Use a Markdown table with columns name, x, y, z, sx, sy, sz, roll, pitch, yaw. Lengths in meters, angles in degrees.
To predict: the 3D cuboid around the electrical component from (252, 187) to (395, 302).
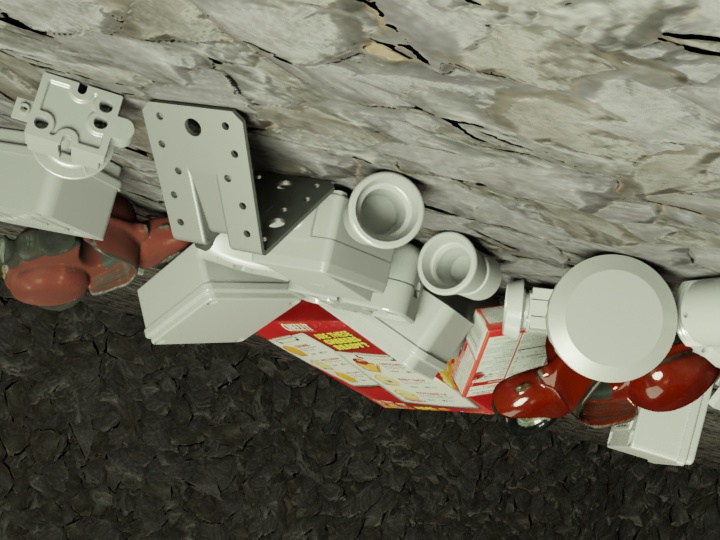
| name | x | y | z | sx | sy | sz | roll | pitch | yaw |
| --- | --- | --- | --- | --- | --- | --- | --- | --- | --- |
| electrical component | -0.026 | -0.018 | 0.713 | 0.062 | 0.061 | 0.096 | 9 | 174 | 32 |

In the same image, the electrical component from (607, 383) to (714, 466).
| name | x | y | z | sx | sy | sz | roll | pitch | yaw |
| --- | --- | --- | --- | --- | --- | --- | --- | --- | --- |
| electrical component | 0.269 | 0.115 | 0.959 | 0.056 | 0.108 | 0.108 | 16 | 172 | 4 |

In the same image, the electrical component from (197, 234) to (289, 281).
| name | x | y | z | sx | sy | sz | roll | pitch | yaw |
| --- | --- | --- | --- | --- | --- | --- | --- | --- | --- |
| electrical component | -0.092 | -0.019 | 0.894 | 0.077 | 0.043 | 0.079 | 15 | 172 | -6 |

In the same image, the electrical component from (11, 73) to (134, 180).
| name | x | y | z | sx | sy | sz | roll | pitch | yaw |
| --- | --- | --- | --- | --- | --- | --- | --- | --- | --- |
| electrical component | -0.163 | -0.079 | 0.612 | 0.066 | 0.048 | 0.055 | 16 | 164 | -12 |

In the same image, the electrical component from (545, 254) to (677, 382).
| name | x | y | z | sx | sy | sz | roll | pitch | yaw |
| --- | --- | --- | --- | --- | --- | --- | --- | --- | --- |
| electrical component | 0.159 | 0.032 | 0.692 | 0.080 | 0.080 | 0.051 | 14 | 177 | 4 |

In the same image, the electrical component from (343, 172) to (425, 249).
| name | x | y | z | sx | sy | sz | roll | pitch | yaw |
| --- | --- | --- | --- | --- | --- | --- | --- | --- | --- |
| electrical component | 0.011 | -0.033 | 0.643 | 0.044 | 0.044 | 0.065 | 15 | 176 | -8 |

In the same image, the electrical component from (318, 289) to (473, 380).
| name | x | y | z | sx | sy | sz | roll | pitch | yaw |
| --- | --- | --- | --- | --- | --- | --- | --- | --- | --- |
| electrical component | 0.026 | 0.033 | 0.872 | 0.113 | 0.057 | 0.078 | 34 | 180 | 24 |

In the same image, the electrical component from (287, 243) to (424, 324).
| name | x | y | z | sx | sy | sz | roll | pitch | yaw |
| --- | --- | --- | --- | --- | --- | --- | --- | --- | --- |
| electrical component | 0.000 | 0.000 | 0.813 | 0.095 | 0.059 | 0.054 | 11 | 171 | 19 |

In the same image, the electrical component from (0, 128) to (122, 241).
| name | x | y | z | sx | sy | sz | roll | pitch | yaw |
| --- | --- | --- | --- | --- | --- | --- | --- | --- | --- |
| electrical component | -0.243 | -0.065 | 0.794 | 0.113 | 0.057 | 0.078 | 10 | 171 | 25 |

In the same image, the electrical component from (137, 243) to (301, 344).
| name | x | y | z | sx | sy | sz | roll | pitch | yaw |
| --- | --- | --- | --- | --- | --- | --- | --- | --- | --- |
| electrical component | -0.127 | 0.022 | 0.972 | 0.109 | 0.056 | 0.109 | 2 | 154 | -43 |

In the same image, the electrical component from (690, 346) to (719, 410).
| name | x | y | z | sx | sy | sz | roll | pitch | yaw |
| --- | --- | --- | --- | --- | --- | --- | --- | --- | --- |
| electrical component | 0.253 | 0.052 | 0.694 | 0.042 | 0.081 | 0.063 | 22 | -162 | -36 |

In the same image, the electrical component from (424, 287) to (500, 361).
| name | x | y | z | sx | sy | sz | roll | pitch | yaw |
| --- | --- | --- | --- | --- | --- | --- | --- | --- | --- |
| electrical component | 0.080 | 0.044 | 0.956 | 0.096 | 0.061 | 0.062 | 16 | 163 | -39 |

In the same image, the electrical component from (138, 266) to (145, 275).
| name | x | y | z | sx | sy | sz | roll | pitch | yaw |
| --- | --- | --- | --- | --- | --- | --- | --- | --- | --- |
| electrical component | -0.266 | -0.034 | 1.067 | 0.100 | 0.048 | 0.100 | 10 | 170 | 22 |

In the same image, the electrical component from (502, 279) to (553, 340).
| name | x | y | z | sx | sy | sz | roll | pitch | yaw |
| --- | --- | --- | --- | --- | --- | --- | --- | --- | --- |
| electrical component | 0.142 | 0.033 | 0.847 | 0.055 | 0.048 | 0.066 | 6 | 171 | 6 |

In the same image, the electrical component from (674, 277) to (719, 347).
| name | x | y | z | sx | sy | sz | roll | pitch | yaw |
| --- | --- | --- | --- | --- | --- | --- | --- | --- | --- |
| electrical component | 0.223 | 0.026 | 0.666 | 0.043 | 0.043 | 0.081 | 16 | 172 | -15 |

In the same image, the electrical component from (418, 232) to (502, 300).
| name | x | y | z | sx | sy | sz | roll | pitch | yaw |
| --- | --- | --- | --- | --- | --- | --- | --- | --- | --- |
| electrical component | 0.074 | 0.000 | 0.761 | 0.044 | 0.044 | 0.065 | 9 | 175 | 30 |
